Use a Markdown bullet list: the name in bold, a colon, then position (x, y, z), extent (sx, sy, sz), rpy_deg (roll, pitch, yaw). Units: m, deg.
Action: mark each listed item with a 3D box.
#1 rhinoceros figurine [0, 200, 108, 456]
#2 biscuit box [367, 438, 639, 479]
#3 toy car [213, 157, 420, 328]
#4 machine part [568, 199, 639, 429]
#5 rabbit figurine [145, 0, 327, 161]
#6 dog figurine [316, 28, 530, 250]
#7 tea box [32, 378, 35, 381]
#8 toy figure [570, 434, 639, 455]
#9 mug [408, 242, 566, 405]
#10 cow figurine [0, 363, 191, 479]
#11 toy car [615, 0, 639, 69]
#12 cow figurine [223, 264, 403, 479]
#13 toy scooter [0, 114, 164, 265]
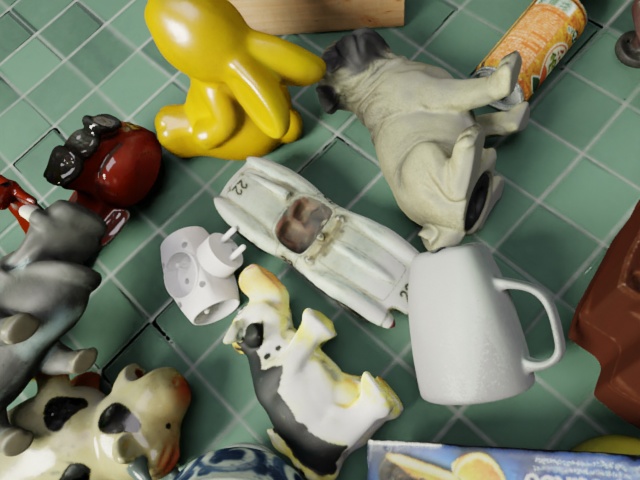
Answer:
- **rhinoceros figurine**: position (-0.218, 0.061, 0.391), extent (0.112, 0.073, 0.190), rpy_deg (24, 80, 41)
- **biscuit box**: position (0.127, 0.160, 0.330), extent (0.203, 0.062, 0.059), rpy_deg (-13, 59, 36)
- **toy car**: position (-0.001, -0.001, 0.462), extent (0.202, 0.056, 0.073), rpy_deg (33, 78, 19)
- **machine part**: position (0.292, 0.054, 0.350), extent (0.201, 0.087, 0.201), rpy_deg (33, 61, 19)
- **rabbit figurine**: position (-0.085, -0.139, 0.467), extent (0.163, 0.173, 0.122), rpy_deg (25, 72, 21)
- **dog figurine**: position (0.064, -0.091, 0.475), extent (0.191, 0.121, 0.172), rpy_deg (18, 70, 30)
- **tea box**: position (-0.346, 0.091, 0.478), extent (0.170, 0.068, 0.098), rpy_deg (-11, 69, 4)
- **toy figure**: position (0.201, 0.217, 0.336), extent (0.089, 0.082, 0.180), rpy_deg (3, 73, 9)
- **mug**: position (0.111, 0.055, 0.385), extent (0.110, 0.081, 0.107), rpy_deg (-17, 85, 44)
- **cow figurine**: position (-0.191, 0.162, 0.418), extent (0.195, 0.085, 0.127), rpy_deg (-31, 62, -6)
- **toy car**: position (0.307, -0.131, 0.443), extent (0.053, 0.089, 0.202), rpy_deg (-17, 69, -1)
- **cow figurine**: position (-0.024, 0.100, 0.425), extent (0.098, 0.068, 0.167), rpy_deg (-45, 69, -2)
- **toy scooter**: position (-0.218, -0.044, 0.472), extent (0.075, 0.135, 0.184), rpy_deg (28, 75, 18)
